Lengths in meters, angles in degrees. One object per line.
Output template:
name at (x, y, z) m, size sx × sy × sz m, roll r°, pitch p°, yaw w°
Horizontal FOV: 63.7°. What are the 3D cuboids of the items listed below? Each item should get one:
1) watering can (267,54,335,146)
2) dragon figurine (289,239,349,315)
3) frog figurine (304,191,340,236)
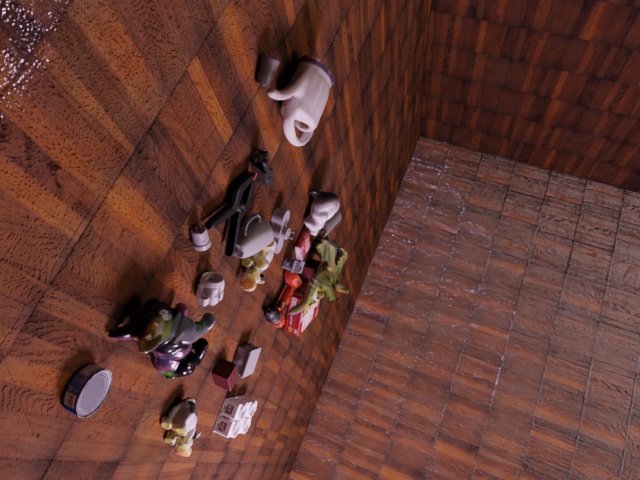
watering can at (-0.046, -0.373, 1.318) m, size 0.344 × 0.104 × 0.226 m, roll 53°, pitch 55°, yaw -75°
dragon figurine at (0.002, 0.117, 1.925) m, size 0.413 × 0.122 × 0.242 m, roll -15°, pitch 101°, yaw -59°
frog figurine at (0.006, -0.092, 1.823) m, size 0.138 × 0.123 × 0.159 m, roll -108°, pitch -158°, yaw -83°
